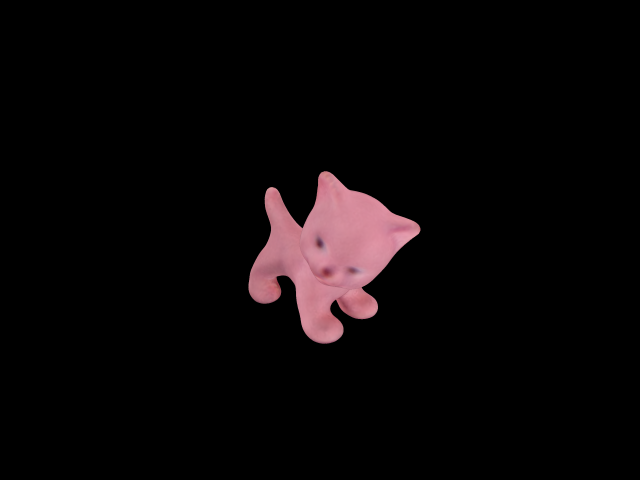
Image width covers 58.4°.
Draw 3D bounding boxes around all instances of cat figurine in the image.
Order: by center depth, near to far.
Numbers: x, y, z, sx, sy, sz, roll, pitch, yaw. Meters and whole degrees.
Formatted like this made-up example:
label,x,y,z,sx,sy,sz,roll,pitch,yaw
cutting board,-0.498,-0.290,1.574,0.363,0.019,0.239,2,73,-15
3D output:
label,x,y,z,sx,sy,sz,roll,pitch,yaw
cat figurine,0.004,0.001,0.400,0.067,0.118,0.127,-25,37,-38
